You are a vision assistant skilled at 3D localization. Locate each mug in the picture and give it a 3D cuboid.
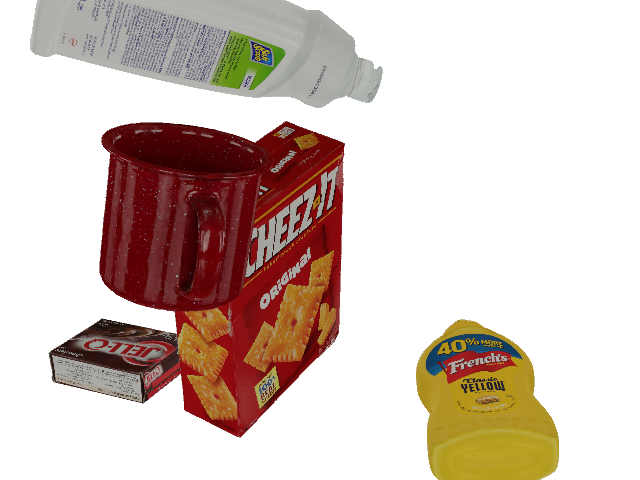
[{"bbox_3d":[-0.073,-0.008,0.576,0.093,0.081,0.117,1,22,-24],"label":"mug"}]

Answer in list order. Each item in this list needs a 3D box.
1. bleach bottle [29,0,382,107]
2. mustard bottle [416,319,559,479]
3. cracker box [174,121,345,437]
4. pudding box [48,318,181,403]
[{"bbox_3d":[-0.079,-0.148,0.785,0.250,0.068,0.103,16,-34,-12],"label":"bleach bottle"},{"bbox_3d":[0.127,0.120,0.865,0.096,0.058,0.191,-5,26,2],"label":"mustard bottle"},{"bbox_3d":[-0.048,0.033,0.900,0.072,0.214,0.164,22,41,26],"label":"cracker box"},{"bbox_3d":[-0.199,0.119,1.067,0.114,0.039,0.089,7,20,24],"label":"pudding box"}]
